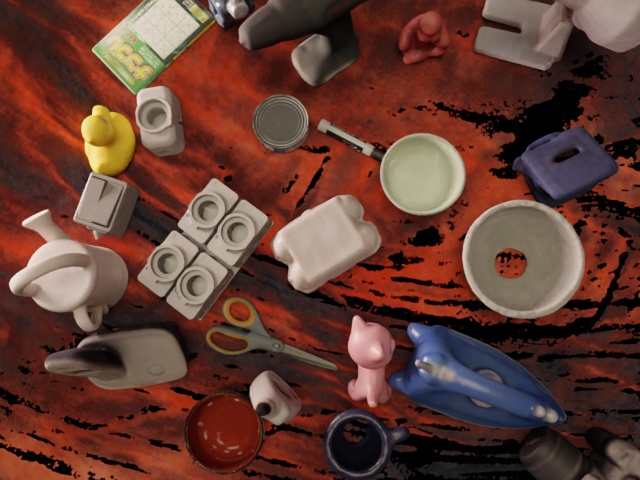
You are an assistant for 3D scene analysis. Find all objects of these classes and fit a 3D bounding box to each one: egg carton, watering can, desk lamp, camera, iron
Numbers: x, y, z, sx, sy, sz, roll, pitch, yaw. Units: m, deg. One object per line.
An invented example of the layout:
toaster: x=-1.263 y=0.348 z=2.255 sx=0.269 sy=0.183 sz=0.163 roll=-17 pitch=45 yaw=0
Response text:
egg carton: x=0.008 y=0.003 z=0.843 sx=0.150 sy=0.069 sz=0.107 roll=-33 pitch=83 yaw=-1
watering can: x=-0.356 y=0.044 z=0.793 sx=0.173 sy=0.194 sz=0.101 roll=42 pitch=87 yaw=7
desk lamp: x=0.340 y=-0.321 z=0.792 sx=0.203 sy=0.213 sz=0.118 roll=14 pitch=84 yaw=5
camera: x=0.354 y=0.310 z=0.774 sx=0.136 sy=0.101 sz=0.143 roll=42 pitch=87 yaw=7
iron: x=0.230 y=0.202 z=0.772 sx=0.258 sy=0.141 sz=0.119 roll=20 pitch=85 yaw=5

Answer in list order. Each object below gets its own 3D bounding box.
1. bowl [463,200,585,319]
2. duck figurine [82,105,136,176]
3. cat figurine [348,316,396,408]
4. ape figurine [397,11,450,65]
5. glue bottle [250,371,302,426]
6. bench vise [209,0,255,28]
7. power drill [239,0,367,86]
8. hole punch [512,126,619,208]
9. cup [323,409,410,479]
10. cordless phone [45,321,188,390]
bowl: x=0.282 y=0.030 z=0.824 sx=0.167 sy=0.075 sz=0.167 roll=0 pitch=83 yaw=3
duck figurine: x=-0.330 y=-0.153 z=0.870 sx=0.077 sy=0.086 sz=0.104 roll=4 pitch=83 yaw=4
cat figurine: x=0.072 y=0.169 z=0.796 sx=0.067 sy=0.118 sz=0.128 roll=0 pitch=83 yaw=3
ape figurine: x=0.160 y=-0.312 z=0.861 sx=0.077 sy=0.092 sz=0.076 roll=23 pitch=85 yaw=6
glue bottle: x=-0.065 y=0.218 z=0.769 sx=0.078 sy=0.173 sz=0.037 roll=40 pitch=87 yaw=7
bench vise: x=-0.164 y=-0.430 z=0.827 sx=0.207 sy=0.220 sz=0.121 roll=38 pitch=87 yaw=7
power drill: x=-0.001 y=-0.303 z=0.809 sx=0.229 sy=0.208 sz=0.075 roll=-37 pitch=83 yaw=-2
hole punch: x=0.352 y=-0.108 z=0.828 sx=0.108 sy=0.091 sz=0.101 roll=-27 pitch=83 yaw=0
cup: x=0.064 y=0.272 z=0.796 sx=0.117 sy=0.095 sz=0.092 roll=-15 pitch=83 yaw=1
cordless phone: x=-0.271 y=0.162 z=0.780 sx=0.147 sy=0.185 sz=0.094 roll=-12 pitch=83 yaw=2
